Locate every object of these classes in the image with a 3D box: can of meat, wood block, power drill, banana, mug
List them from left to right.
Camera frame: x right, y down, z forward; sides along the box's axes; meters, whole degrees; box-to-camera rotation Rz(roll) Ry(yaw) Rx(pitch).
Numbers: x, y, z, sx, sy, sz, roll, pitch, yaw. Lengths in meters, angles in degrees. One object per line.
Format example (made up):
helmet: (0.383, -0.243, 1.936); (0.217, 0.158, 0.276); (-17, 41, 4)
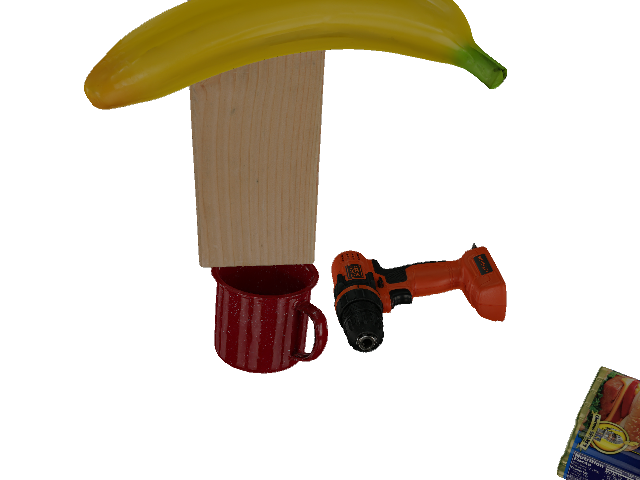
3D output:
wood block: (-0.048, -0.085, 0.776); (0.090, 0.206, 0.090); (-1, 43, -4)
mug: (-0.041, 0.066, 0.930); (0.117, 0.081, 0.093); (22, 30, 30)
banana: (-0.013, -0.098, 0.507); (0.197, 0.037, 0.069); (-6, 45, -8)
power drill: (0.108, 0.061, 1.191); (0.187, 0.057, 0.184); (-3, 28, -4)
can of meat: (0.232, 0.148, 0.790); (0.084, 0.057, 0.102); (20, 41, 21)
